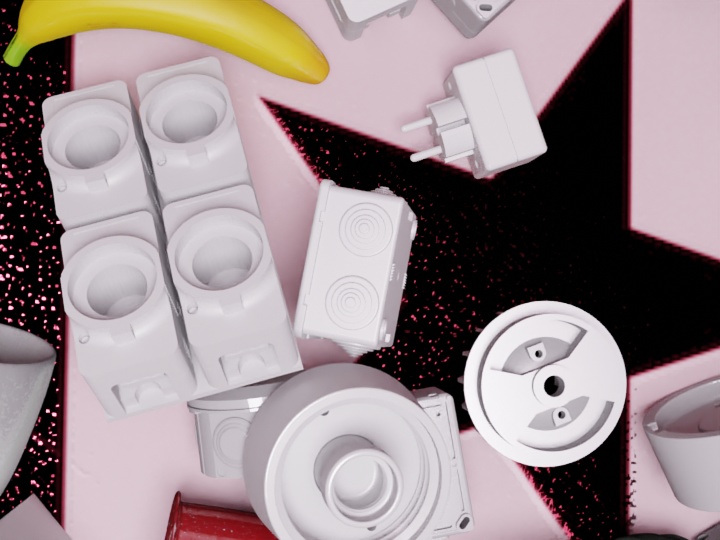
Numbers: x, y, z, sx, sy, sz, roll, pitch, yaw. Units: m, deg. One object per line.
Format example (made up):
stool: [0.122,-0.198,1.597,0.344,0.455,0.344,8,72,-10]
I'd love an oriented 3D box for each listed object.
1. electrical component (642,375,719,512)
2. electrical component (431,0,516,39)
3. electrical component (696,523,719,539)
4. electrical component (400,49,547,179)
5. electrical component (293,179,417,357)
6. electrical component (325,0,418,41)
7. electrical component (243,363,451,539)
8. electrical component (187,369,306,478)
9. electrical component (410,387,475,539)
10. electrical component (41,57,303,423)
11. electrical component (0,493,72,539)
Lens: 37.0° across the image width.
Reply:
electrical component: [0.230,0.105,0.639,0.108,0.108,0.060,-20,96,-5]
electrical component: [0.083,-0.196,0.654,0.096,0.061,0.061,-43,93,-5]
electrical component: [0.260,0.180,0.634,0.078,0.113,0.057,-29,94,-5]
electrical component: [0.064,-0.088,0.657,0.077,0.047,0.065,-19,89,-4]
electrical component: [0.000,0.000,0.624,0.048,0.100,0.099,10,88,8]
electrical component: [-0.003,-0.193,0.649,0.050,0.056,0.089,-25,91,-5]
electrical component: [-0.004,0.107,0.566,0.108,0.060,0.108,-1,95,-13]
electrical component: [-0.059,0.087,0.625,0.080,0.080,0.051,-6,94,-5]
electrical component: [0.028,0.122,0.640,0.062,0.061,0.096,-10,90,-6]
electrical component: [-0.107,-0.025,0.587,0.105,0.060,0.186,-15,58,-4]
electrical component: [-0.158,0.225,0.599,0.060,0.105,0.186,-39,92,-5]
